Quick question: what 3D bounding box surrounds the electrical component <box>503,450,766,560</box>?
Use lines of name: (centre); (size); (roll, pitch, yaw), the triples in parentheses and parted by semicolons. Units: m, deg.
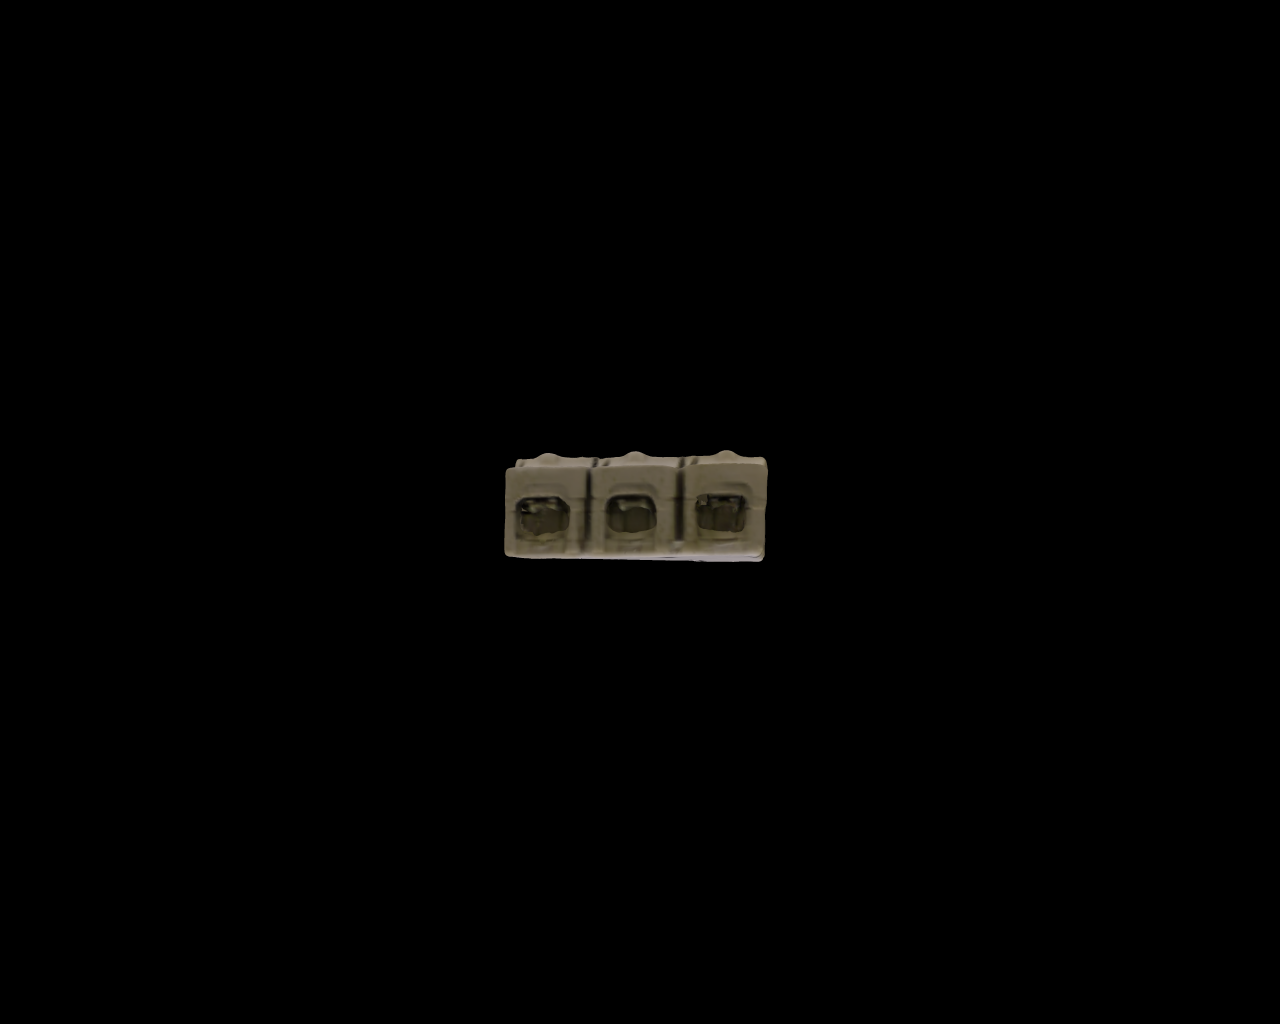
electrical component: (0.001, -0.003, 0.650); (0.150, 0.061, 0.089); (0, -4, 7)
